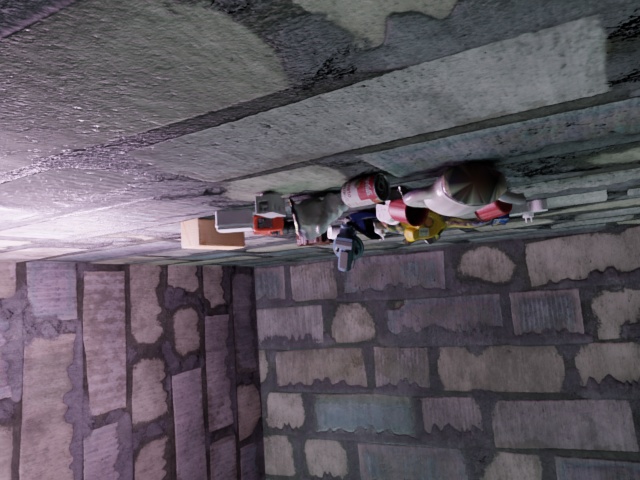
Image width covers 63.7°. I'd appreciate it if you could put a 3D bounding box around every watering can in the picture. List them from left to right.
[{"bbox_3d":[0.383,-0.117,1.260,0.348,0.105,0.222,-3,172,-8],"label":"watering can"}]

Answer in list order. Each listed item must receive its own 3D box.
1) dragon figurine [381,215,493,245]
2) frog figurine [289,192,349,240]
[{"bbox_3d":[0.434,-0.068,1.967,0.410,0.121,0.245,-4,-169,13],"label":"dragon figurine"},{"bbox_3d":[0.004,-0.071,1.417,0.159,0.120,0.140,-12,-154,-4],"label":"frog figurine"}]
